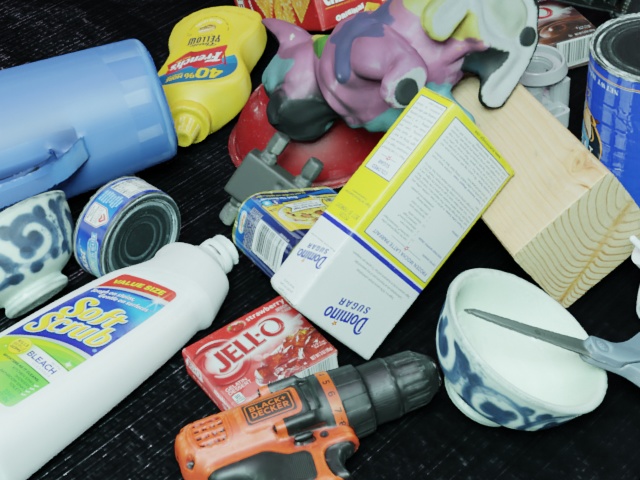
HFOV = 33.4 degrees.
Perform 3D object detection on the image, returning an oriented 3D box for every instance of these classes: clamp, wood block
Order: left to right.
[{"bbox_3d":[0.154,-0.058,0.835,0.091,0.090,0.206,-42,43,10],"label":"wood block"},{"bbox_3d":[0.302,-0.223,1.034,0.171,0.039,0.120,-8,47,-29],"label":"clamp"}]

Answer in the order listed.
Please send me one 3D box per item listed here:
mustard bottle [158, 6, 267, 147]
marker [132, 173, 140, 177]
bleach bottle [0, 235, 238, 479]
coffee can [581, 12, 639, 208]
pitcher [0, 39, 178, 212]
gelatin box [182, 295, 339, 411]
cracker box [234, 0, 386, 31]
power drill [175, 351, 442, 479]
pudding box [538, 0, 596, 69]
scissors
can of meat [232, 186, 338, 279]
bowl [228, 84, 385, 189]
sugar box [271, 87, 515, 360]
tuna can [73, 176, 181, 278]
[{"bbox_3d":[-0.112,-0.153,1.025,0.096,0.058,0.191,-4,41,12],"label":"mustard bottle"},{"bbox_3d":[-0.170,-0.056,0.951,0.020,0.020,0.121,-17,42,-12],"label":"marker"},{"bbox_3d":[-0.160,0.069,0.777,0.103,0.068,0.250,25,48,32],"label":"bleach bottle"},{"bbox_3d":[0.260,-0.094,0.846,0.103,0.140,0.103,-4,41,3],"label":"coffee can"},{"bbox_3d":[-0.245,-0.080,0.890,0.242,0.145,0.149,-19,74,-9],"label":"pitcher"},{"bbox_3d":[-0.042,0.087,0.763,0.089,0.030,0.073,-27,45,-23],"label":"gelatin box"},{"bbox_3d":[0.020,-0.267,1.073,0.164,0.072,0.214,-23,20,-19],"label":"cracker box"},{"bbox_3d":[0.017,0.156,0.657,0.184,0.057,0.188,-20,40,-9],"label":"power drill"},{"bbox_3d":[0.203,-0.197,1.048,0.113,0.039,0.090,-15,40,-10],"label":"pudding box"},{"bbox_3d":[0.190,0.066,0.708,0.201,0.016,0.096,26,31,-2],"label":"scissors"},{"bbox_3d":[-0.005,0.001,0.820,0.101,0.057,0.084,-6,32,-36],"label":"can of meat"},{"bbox_3d":[-0.007,-0.114,0.970,0.162,0.055,0.162,-4,41,3],"label":"bowl"},{"bbox_3d":[0.052,-0.010,0.754,0.176,0.093,0.048,-50,41,1],"label":"sugar box"},{"bbox_3d":[-0.150,-0.005,0.840,0.034,0.086,0.086,28,51,31],"label":"tuna can"}]
